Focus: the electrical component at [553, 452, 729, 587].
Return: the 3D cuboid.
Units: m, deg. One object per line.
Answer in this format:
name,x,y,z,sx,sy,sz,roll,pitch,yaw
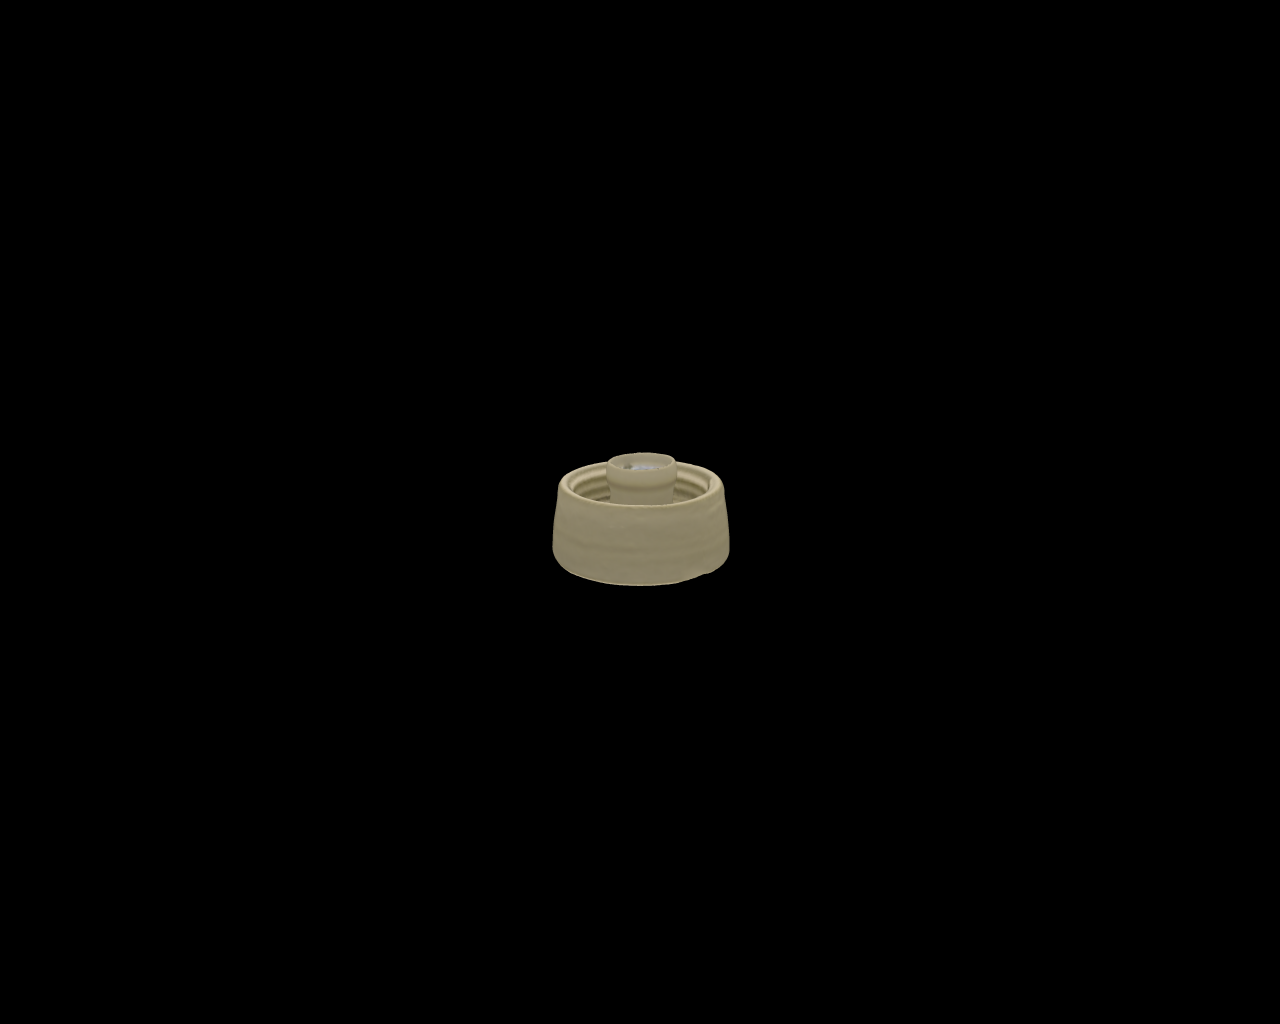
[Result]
electrical component,0.001,-0.003,0.650,0.108,0.060,0.108,0,18,0
